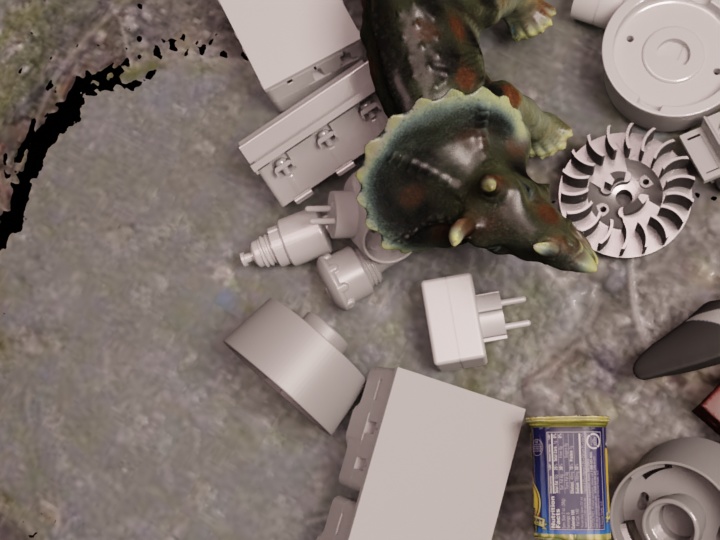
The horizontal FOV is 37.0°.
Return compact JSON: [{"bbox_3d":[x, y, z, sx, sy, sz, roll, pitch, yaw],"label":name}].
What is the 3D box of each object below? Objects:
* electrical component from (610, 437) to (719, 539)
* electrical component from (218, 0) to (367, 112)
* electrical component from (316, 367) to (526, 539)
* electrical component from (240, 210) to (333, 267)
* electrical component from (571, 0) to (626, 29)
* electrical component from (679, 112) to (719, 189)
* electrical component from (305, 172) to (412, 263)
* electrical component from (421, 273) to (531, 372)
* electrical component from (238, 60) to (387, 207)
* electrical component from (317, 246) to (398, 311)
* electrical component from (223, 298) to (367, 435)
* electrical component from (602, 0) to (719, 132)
[{"bbox_3d":[0.229,0.173,0.762,0.099,0.064,0.099,3,95,33],"label":"electrical component"},{"bbox_3d":[-0.065,-0.220,0.898,0.089,0.061,0.150,-28,75,2],"label":"electrical component"},{"bbox_3d":[0.036,0.173,0.772,0.105,0.060,0.186,20,80,-19],"label":"electrical component"},{"bbox_3d":[-0.058,-0.022,0.864,0.078,0.040,0.040,-21,75,4],"label":"electrical component"},{"bbox_3d":[0.198,-0.267,0.871,0.074,0.052,0.138,22,82,13],"label":"electrical component"},{"bbox_3d":[0.287,-0.094,0.813,0.081,0.063,0.042,-22,68,4],"label":"electrical component"},{"bbox_3d":[-0.002,-0.043,0.832,0.079,0.044,0.077,-2,34,-13],"label":"electrical component"},{"bbox_3d":[0.091,0.038,0.824,0.077,0.047,0.065,-10,77,6],"label":"electrical component"},{"bbox_3d":[-0.030,-0.108,0.863,0.121,0.078,0.063,-34,103,1],"label":"electrical component"},{"bbox_3d":[0.000,0.000,0.849,0.062,0.048,0.048,-27,75,-6],"label":"electrical component"},{"bbox_3d":[-0.043,0.067,0.811,0.108,0.108,0.060,39,80,15],"label":"electrical component"},{"bbox_3d":[0.241,-0.160,0.837,0.108,0.060,0.108,-2,77,9],"label":"electrical component"}]
